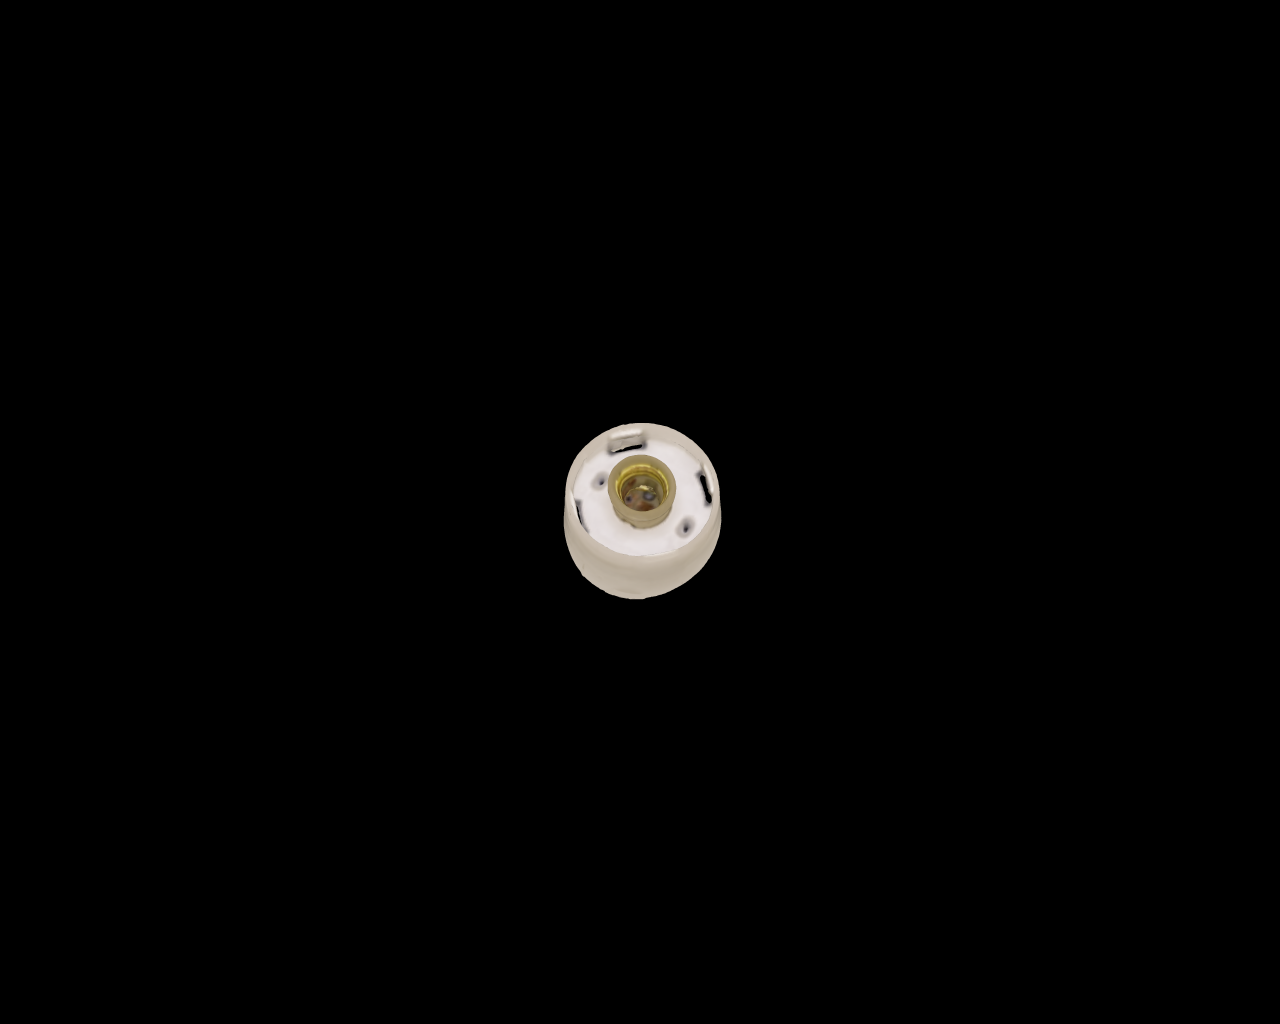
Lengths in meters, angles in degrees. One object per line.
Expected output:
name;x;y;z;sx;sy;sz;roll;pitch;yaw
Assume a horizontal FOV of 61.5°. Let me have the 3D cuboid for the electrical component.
electrical component;0.001;-0.003;0.650;0.099;0.099;0.064;0;-25;0
